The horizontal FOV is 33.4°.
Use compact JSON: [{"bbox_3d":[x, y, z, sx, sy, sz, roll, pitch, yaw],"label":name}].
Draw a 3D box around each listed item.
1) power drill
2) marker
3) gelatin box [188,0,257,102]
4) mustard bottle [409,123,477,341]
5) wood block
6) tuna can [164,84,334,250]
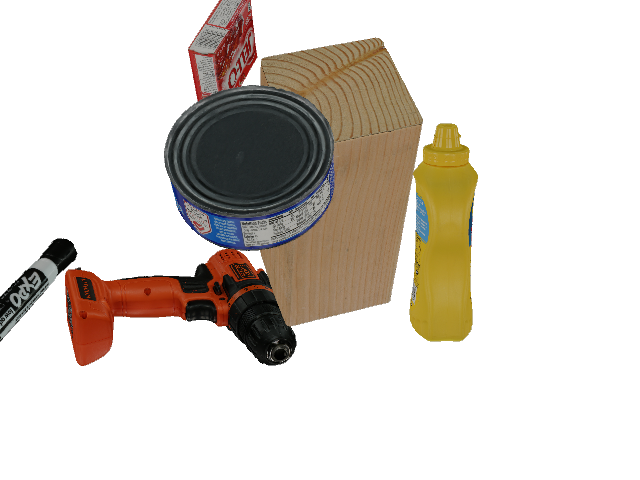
[{"bbox_3d":[-0.127,0.066,0.951,0.187,0.057,0.185,-4,22,-19],"label":"power drill"},{"bbox_3d":[-0.185,0.034,0.660,0.020,0.020,0.121,0,31,20],"label":"marker"},{"bbox_3d":[-0.088,-0.173,0.990,0.030,0.089,0.073,13,-39,14],"label":"gelatin box"},{"bbox_3d":[0.112,-0.011,0.972,0.058,0.192,0.096,0,19,2],"label":"mustard bottle"},{"bbox_3d":[0.007,-0.037,0.789,0.090,0.090,0.206,-12,-36,-12],"label":"wood block"},{"bbox_3d":[-0.035,-0.037,0.548,0.086,0.086,0.034,0,-35,4],"label":"tuna can"}]
